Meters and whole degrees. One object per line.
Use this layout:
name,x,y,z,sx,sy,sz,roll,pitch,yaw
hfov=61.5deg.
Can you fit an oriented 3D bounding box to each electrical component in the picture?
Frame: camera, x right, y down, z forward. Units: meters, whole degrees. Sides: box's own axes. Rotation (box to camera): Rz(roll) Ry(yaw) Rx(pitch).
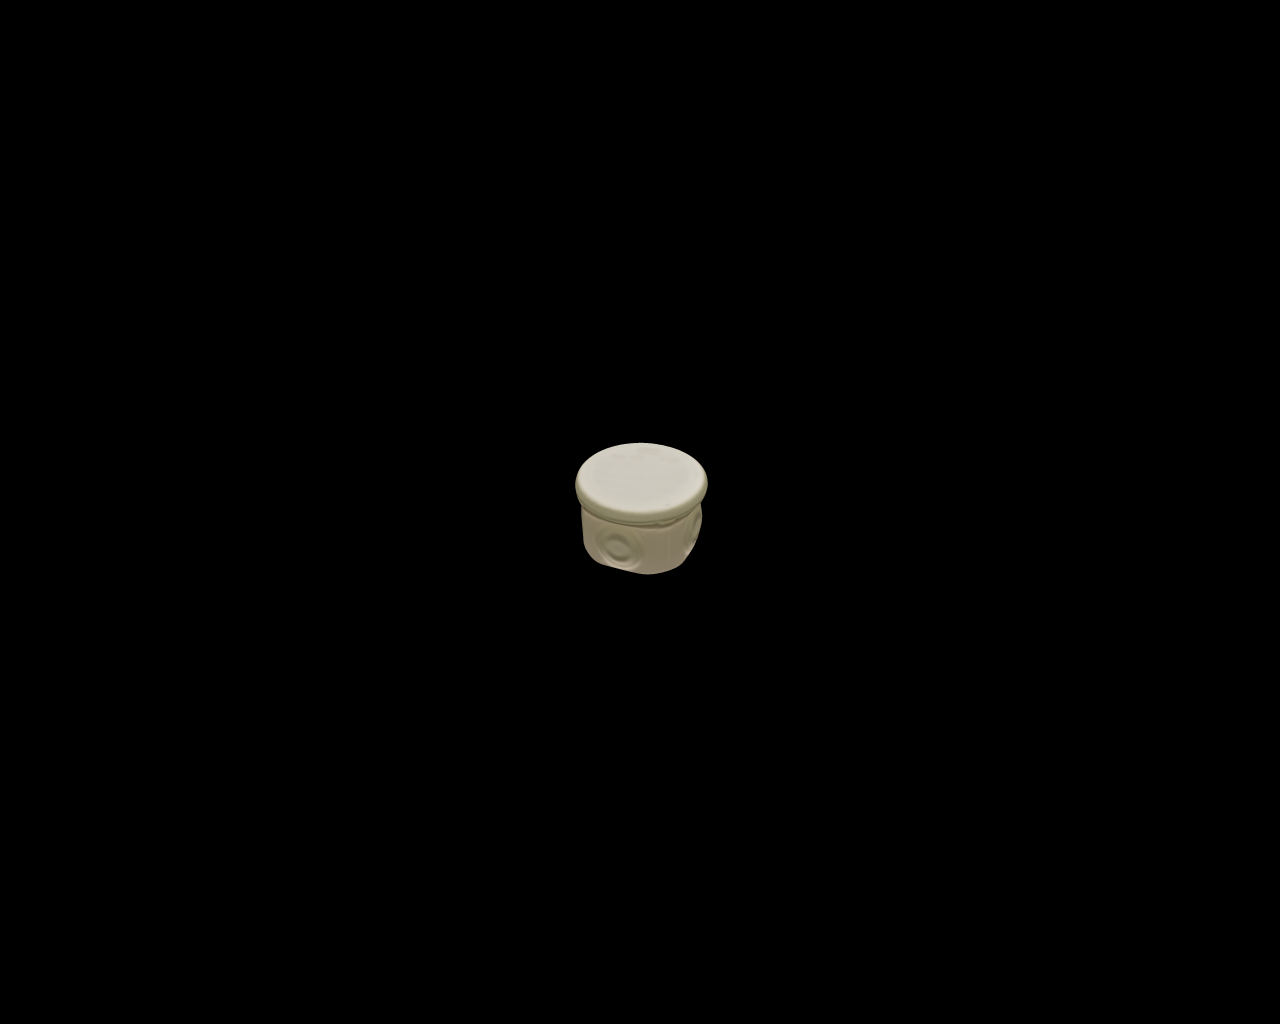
electrical component,0.001,-0.003,0.650,0.080,0.050,0.080,0,36,0
